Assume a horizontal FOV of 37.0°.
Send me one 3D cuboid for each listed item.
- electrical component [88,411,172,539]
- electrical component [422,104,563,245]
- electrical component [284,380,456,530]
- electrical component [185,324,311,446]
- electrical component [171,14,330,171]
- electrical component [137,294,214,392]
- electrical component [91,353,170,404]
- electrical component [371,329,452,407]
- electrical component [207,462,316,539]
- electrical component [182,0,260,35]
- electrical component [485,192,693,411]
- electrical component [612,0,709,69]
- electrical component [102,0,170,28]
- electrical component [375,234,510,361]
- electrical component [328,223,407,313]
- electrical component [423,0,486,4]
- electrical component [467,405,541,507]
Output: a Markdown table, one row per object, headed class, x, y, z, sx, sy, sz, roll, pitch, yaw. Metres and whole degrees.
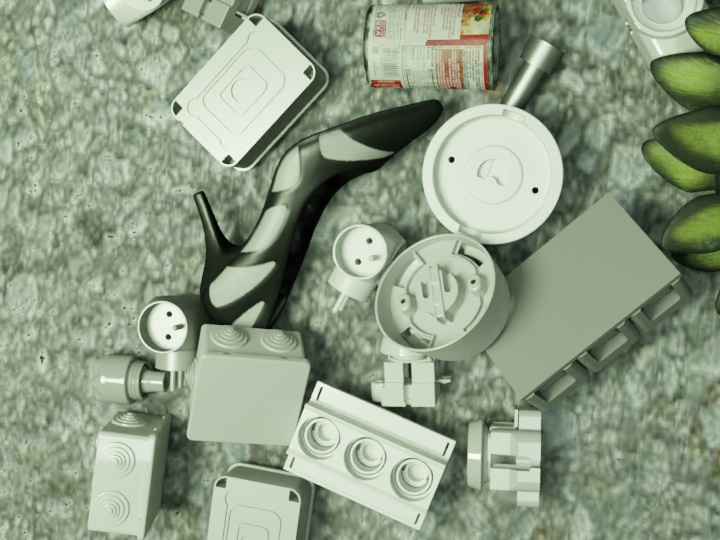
| class | x | y | z | sx | sy | sz | roll | pitch | yaw |
| --- | --- | --- | --- | --- | --- | --- | --- | --- | --- |
| electrical component | -0.195 | 0.170 | 0.909 | 0.048 | 0.099 | 0.099 | 7 | 94 | -2 |
| electrical component | 0.107 | -0.075 | 0.856 | 0.108 | 0.060 | 0.108 | 1 | 93 | 11 |
| electrical component | 0.010 | 0.149 | 0.885 | 0.121 | 0.063 | 0.078 | 23 | 97 | 9 |
| electrical component | -0.093 | 0.093 | 0.882 | 0.100 | 0.048 | 0.099 | 6 | 122 | -14 |
| electrical component | -0.089 | -0.146 | 0.893 | 0.078 | 0.057 | 0.113 | 45 | 100 | 6 |
| electrical component | -0.154 | 0.062 | 0.906 | 0.044 | 0.077 | 0.079 | 4 | 93 | 11 |
| electrical component | -0.198 | 0.095 | 0.933 | 0.062 | 0.043 | 0.043 | 3 | 93 | 10 |
| electrical component | 0.041 | 0.080 | 0.885 | 0.066 | 0.048 | 0.055 | -1 | 100 | 11 |
| electrical component | -0.085 | 0.226 | 0.910 | 0.078 | 0.057 | 0.113 | 9 | 94 | 11 |
| electrical component | -0.111 | -0.230 | 0.898 | 0.066 | 0.048 | 0.055 | 31 | 99 | 25 |
| electrical component | 0.169 | 0.028 | 0.839 | 0.150 | 0.062 | 0.089 | -40 | 58 | 10 |
| electrical component | 0.232 | -0.202 | 0.825 | 0.054 | 0.059 | 0.095 | -28 | 87 | 11 |
| electrical component | -0.178 | -0.238 | 0.896 | 0.077 | 0.079 | 0.043 | -31 | 110 | 11 |
| electrical component | 0.064 | 0.021 | 0.821 | 0.099 | 0.064 | 0.099 | -10 | 69 | 25 |
| electrical component | 0.000 | 0.000 | 0.872 | 0.044 | 0.077 | 0.079 | 30 | 99 | 9 |
| electrical component | 0.087 | -0.255 | 0.859 | 0.077 | 0.044 | 0.079 | -2 | 92 | 11 |
| electrical component | 0.116 | 0.149 | 0.867 | 0.057 | 0.058 | 0.078 | 1 | 93 | 8 |
